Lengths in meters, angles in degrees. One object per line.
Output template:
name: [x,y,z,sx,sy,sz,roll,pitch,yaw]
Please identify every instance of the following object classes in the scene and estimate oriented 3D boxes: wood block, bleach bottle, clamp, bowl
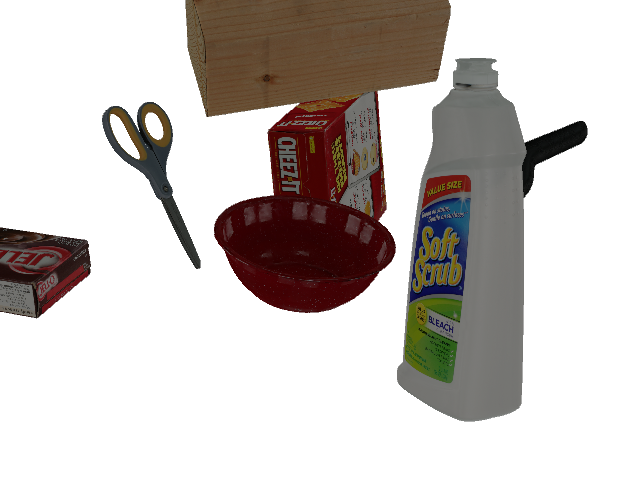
wood block: [-0.005,-0.180,0.908,0.206,0.090,0.091,-10,-35,-11]
bleach bottle: [0.103,-0.004,0.766,0.068,0.251,0.103,-8,17,-27]
clamp: [0.180,-0.091,1.086,0.120,0.039,0.171,29,56,29]
bowl: [-0.016,0.018,0.949,0.162,0.055,0.162,6,27,-3]

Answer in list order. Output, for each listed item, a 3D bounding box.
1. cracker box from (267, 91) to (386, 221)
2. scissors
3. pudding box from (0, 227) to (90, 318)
cracker box: [0.011,-0.075,1.180,0.072,0.164,0.213,2,22,18]
scissors: [-0.171,-0.073,1.209,0.016,0.201,0.096,-20,21,43]
pudding box: [-0.268,0.025,0.913,0.114,0.039,0.090,6,24,17]
